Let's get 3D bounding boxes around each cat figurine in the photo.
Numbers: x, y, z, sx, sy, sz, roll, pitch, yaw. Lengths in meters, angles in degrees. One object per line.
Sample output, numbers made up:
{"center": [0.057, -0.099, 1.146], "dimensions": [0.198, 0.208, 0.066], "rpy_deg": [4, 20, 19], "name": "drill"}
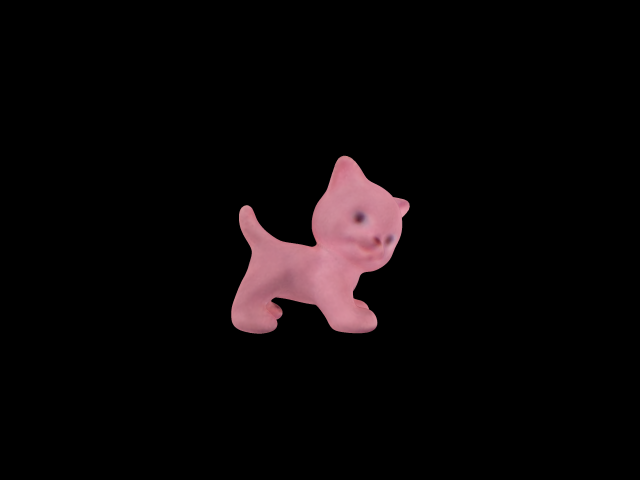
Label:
{"center": [0.004, 0.001, 0.400], "dimensions": [0.128, 0.118, 0.067], "rpy_deg": [0, 2, -4], "name": "cat figurine"}
